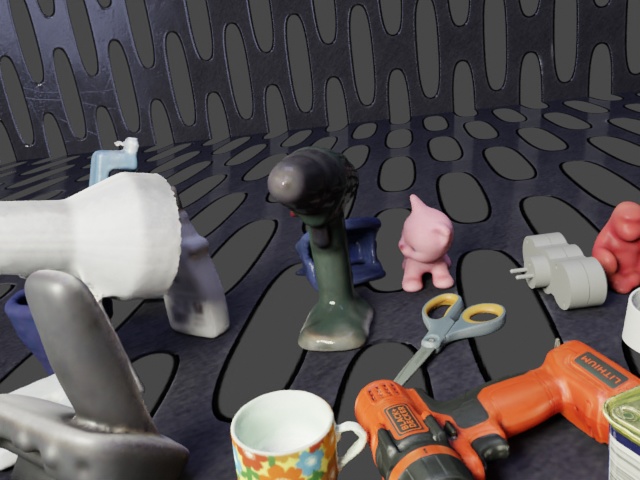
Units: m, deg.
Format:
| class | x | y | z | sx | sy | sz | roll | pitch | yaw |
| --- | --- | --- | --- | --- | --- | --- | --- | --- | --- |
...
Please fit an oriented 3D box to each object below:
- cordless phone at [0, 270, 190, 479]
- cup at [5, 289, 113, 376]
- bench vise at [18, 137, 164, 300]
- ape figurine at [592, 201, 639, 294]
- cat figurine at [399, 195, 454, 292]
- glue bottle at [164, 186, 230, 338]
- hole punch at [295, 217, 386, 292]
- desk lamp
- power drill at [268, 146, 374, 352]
| class | x | y | z | sx | sy | sz | roll | pitch | yaw |
| --- | --- | --- | --- | --- | --- | --- | --- | --- | --- |
| cordless phone | -0.180 | 0.101 | 0.405 | 0.147 | 0.185 | 0.094 | 3 | 21 | 29 |
| cup | -0.257 | 0.095 | 0.599 | 0.117 | 0.095 | 0.092 | 0 | 20 | 21 |
| bench vise | -0.270 | -0.009 | 0.719 | 0.208 | 0.220 | 0.121 | -20 | 22 | -33 |
| ape figurine | 0.341 | 0.003 | 0.639 | 0.077 | 0.092 | 0.076 | -5 | 18 | 8 |
| cat figurine | 0.129 | -0.003 | 0.702 | 0.067 | 0.118 | 0.128 | -5 | 18 | 7 |
| glue bottle | -0.149 | 0.024 | 0.644 | 0.077 | 0.173 | 0.037 | 4 | 22 | 32 |
| hole punch | 0.022 | 0.008 | 0.755 | 0.109 | 0.091 | 0.101 | -12 | 19 | -13 |
| desk lamp | -0.220 | 0.055 | 0.515 | 0.204 | 0.214 | 0.117 | -21 | 22 | -35 |
| power drill | 0.005 | 0.002 | 0.591 | 0.075 | 0.208 | 0.230 | -4 | 19 | 12 |
